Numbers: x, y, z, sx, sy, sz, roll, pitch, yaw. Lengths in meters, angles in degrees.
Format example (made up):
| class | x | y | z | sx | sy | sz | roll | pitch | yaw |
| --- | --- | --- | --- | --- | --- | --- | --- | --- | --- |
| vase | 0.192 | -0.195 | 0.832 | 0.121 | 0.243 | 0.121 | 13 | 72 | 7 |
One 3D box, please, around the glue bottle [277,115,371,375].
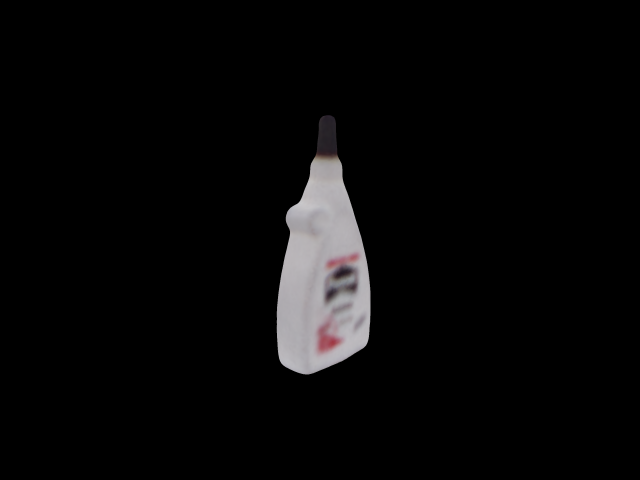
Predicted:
| class | x | y | z | sx | sy | sz | roll | pitch | yaw |
| --- | --- | --- | --- | --- | --- | --- | --- | --- | --- |
| glue bottle | 0.004 | 0.001 | 0.400 | 0.037 | 0.173 | 0.078 | 11 | 17 | 38 |
